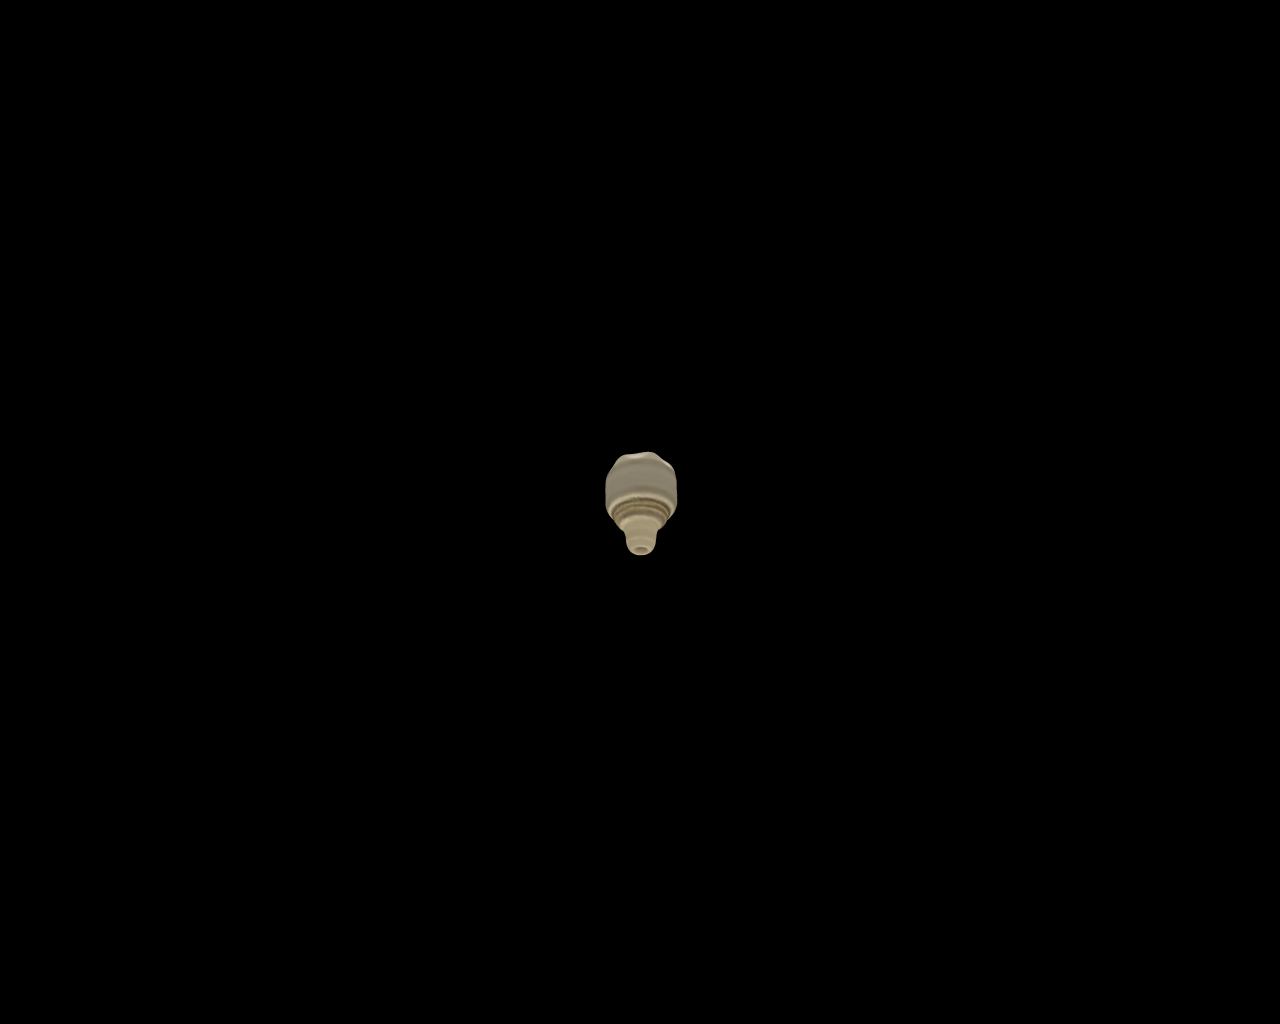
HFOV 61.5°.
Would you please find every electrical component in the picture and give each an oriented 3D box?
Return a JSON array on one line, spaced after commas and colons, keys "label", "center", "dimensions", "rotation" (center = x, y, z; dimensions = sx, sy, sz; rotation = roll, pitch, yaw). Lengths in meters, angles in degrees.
[{"label": "electrical component", "center": [0.001, -0.003, 0.650], "dimensions": [0.043, 0.062, 0.043], "rotation": [0, -32, 0]}]
